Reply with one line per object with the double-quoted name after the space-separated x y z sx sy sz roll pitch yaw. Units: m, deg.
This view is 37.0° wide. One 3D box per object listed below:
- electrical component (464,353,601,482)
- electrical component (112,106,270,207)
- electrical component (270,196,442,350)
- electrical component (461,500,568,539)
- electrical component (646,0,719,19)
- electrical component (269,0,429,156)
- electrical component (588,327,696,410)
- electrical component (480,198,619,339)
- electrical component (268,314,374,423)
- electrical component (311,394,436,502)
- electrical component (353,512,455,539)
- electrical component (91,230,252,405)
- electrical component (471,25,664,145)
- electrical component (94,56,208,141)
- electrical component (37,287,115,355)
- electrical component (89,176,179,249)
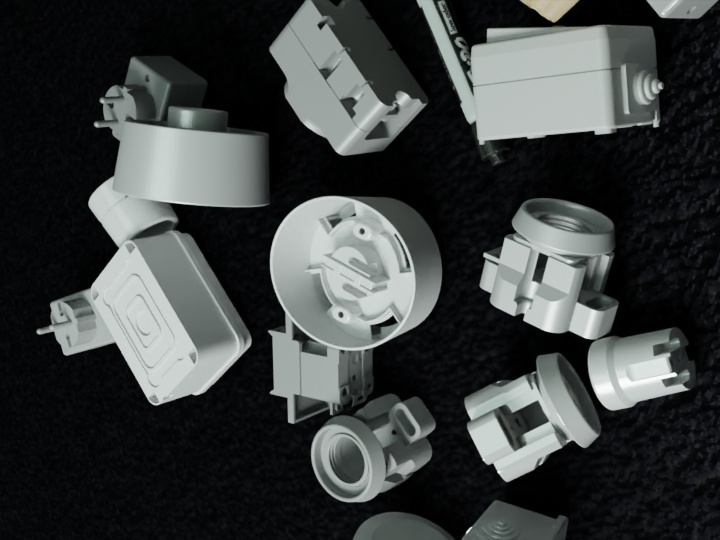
0.101 0.083 0.617 0.057 0.078 0.058 -30 79 18 "electrical component"
-0.113 -0.081 0.739 0.108 0.108 0.060 13 101 37 "electrical component"
0.000 0.000 0.686 0.099 0.064 0.099 8 103 39 "electrical component"
0.082 0.194 0.637 0.048 0.100 0.099 14 108 24 "electrical component"
0.184 -0.149 0.514 0.083 0.047 0.075 -45 71 36 "electrical component"
-0.010 -0.120 0.679 0.056 0.050 0.089 -44 71 36 "electrical component"
0.154 0.053 0.586 0.046 0.040 0.040 -18 87 35 "electrical component"
0.109 -0.005 0.600 0.078 0.058 0.057 27 118 33 "electrical component"
-0.025 0.063 0.736 0.064 0.042 0.081 7 104 35 "electrical component"
0.005 0.120 0.712 0.078 0.057 0.058 -47 69 36 "electrical component"
0.028 0.201 0.696 0.080 0.080 0.051 39 127 27 "electrical component"
-0.143 0.035 0.818 0.078 0.057 0.113 -45 70 36 "electrical component"
0.115 -0.102 0.571 0.096 0.062 0.061 0 99 40 "electrical component"
-0.161 -0.117 0.788 0.047 0.077 0.065 36 120 28 "electrical component"
-0.225 0.041 0.875 0.083 0.076 0.047 -16 89 41 "electrical component"
-0.173 -0.044 0.829 0.055 0.055 0.047 -43 75 37 "electrical component"
